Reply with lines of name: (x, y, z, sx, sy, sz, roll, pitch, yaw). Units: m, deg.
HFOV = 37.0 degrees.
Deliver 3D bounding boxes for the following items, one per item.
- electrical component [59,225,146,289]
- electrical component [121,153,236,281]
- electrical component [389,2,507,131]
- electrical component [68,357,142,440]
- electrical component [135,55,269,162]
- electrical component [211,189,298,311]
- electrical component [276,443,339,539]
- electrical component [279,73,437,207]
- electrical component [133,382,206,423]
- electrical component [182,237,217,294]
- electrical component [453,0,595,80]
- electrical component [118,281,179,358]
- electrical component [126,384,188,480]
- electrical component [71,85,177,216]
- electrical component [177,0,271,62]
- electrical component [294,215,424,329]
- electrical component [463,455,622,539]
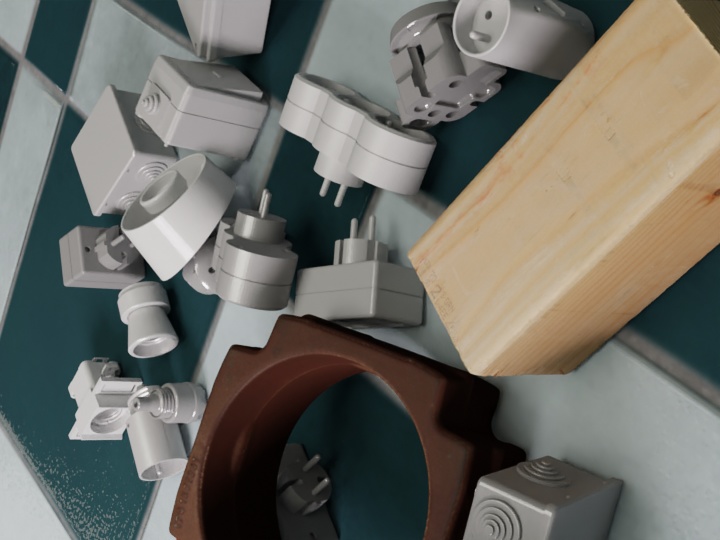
electrical component: (-0.227, -0.017, 0.985, 0.077, 0.066, 0.047, -27, 67, 44)
electrical component: (-0.145, -0.045, 0.879, 0.099, 0.064, 0.099, -31, 28, 19)
electrical component: (0.052, -0.134, 0.691, 0.078, 0.058, 0.057, -33, 66, 42)
electrical component: (-0.243, 0.121, 1.009, 0.081, 0.042, 0.063, -56, 46, 28)
electrical component: (-0.131, -0.134, 0.865, 0.061, 0.096, 0.061, 46, 117, 40)
electrical component: (-0.076, -0.023, 0.795, 0.138, 0.052, 0.073, -128, 50, -74)
electrical component: (-0.046, 0.162, 0.781, 0.075, 0.047, 0.083, -47, 54, 35)
electrical component: (-0.009, -0.082, 0.757, 0.138, 0.052, 0.073, 38, 114, 43)
electrical component: (-0.162, 0.112, 0.904, 0.035, 0.061, 0.035, -6, 83, 48)
electrical component: (-0.126, -0.001, 0.888, 0.062, 0.048, 0.048, -11, 78, 54)
electrical component: (0.087, -0.150, 0.637, 0.079, 0.077, 0.043, 54, 125, 37)
electrical component: (-0.188, 0.044, 0.952, 0.045, 0.045, 0.055, -40, 58, 39)
electrical component: (-0.181, 0.137, 0.937, 0.043, 0.043, 0.081, -43, 56, 37)
electrical component: (-0.218, -0.108, 0.996, 0.099, 0.048, 0.099, -48, 54, 34)
electrical component: (-0.112, -0.243, 0.856, 0.108, 0.056, 0.108, 111, 143, -56)
electrical component: (0.000, 0.000, 0.745, 0.083, 0.047, 0.075, -7, 76, 47)
electrical component: (0.094, 0.153, 0.589, 0.048, 0.100, 0.099, 20, 102, 34)
